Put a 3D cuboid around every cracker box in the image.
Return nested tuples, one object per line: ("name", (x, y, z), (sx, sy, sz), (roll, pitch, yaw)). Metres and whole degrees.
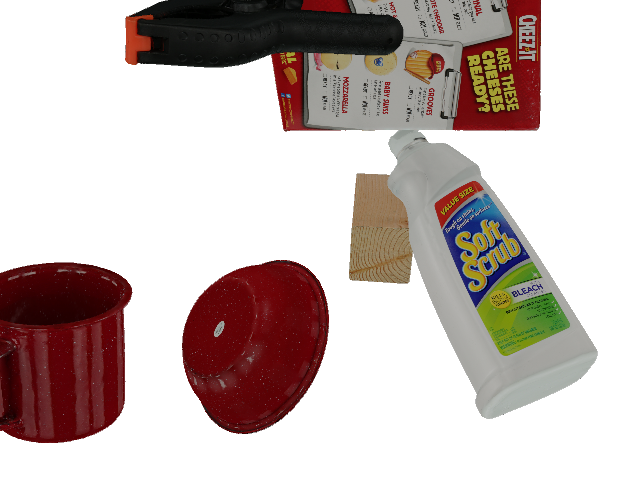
("cracker box", (0.067, -0.172, 0.851), (0.214, 0.164, 0.072), (0, 39, 12))

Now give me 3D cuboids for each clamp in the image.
("clamp", (-0.047, -0.137, 0.670), (0.171, 0.039, 0.120), (-7, 22, -27))

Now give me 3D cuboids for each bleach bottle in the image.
("bleach bottle", (0.117, 0.012, 0.866), (0.102, 0.251, 0.068), (-19, -27, -18))

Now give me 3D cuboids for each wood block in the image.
("wood block", (0.094, -0.022, 1.621), (0.091, 0.090, 0.206), (4, 25, 2))

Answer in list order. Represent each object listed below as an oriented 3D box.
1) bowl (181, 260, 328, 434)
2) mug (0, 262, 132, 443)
("bowl", (-0.070, 0.084, 0.931), (0.162, 0.162, 0.055), (0, -21, 45))
("mug", (-0.165, 0.072, 0.635), (0.093, 0.081, 0.117), (12, 24, 21))
